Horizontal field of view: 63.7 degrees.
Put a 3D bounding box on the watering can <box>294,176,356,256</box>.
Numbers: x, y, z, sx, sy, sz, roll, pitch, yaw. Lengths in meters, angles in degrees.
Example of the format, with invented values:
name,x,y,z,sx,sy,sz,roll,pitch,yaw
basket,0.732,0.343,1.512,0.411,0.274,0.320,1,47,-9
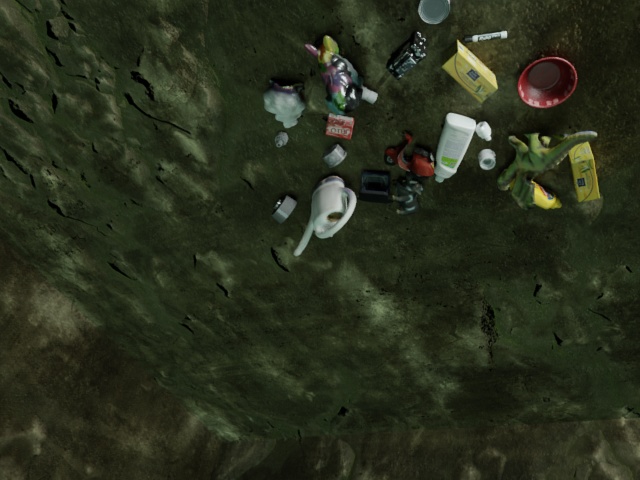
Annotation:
name,x,y,z,sx,sy,sz,roll,pitch,yaw
watering can,0.006,-0.096,1.905,0.103,0.230,0.342,25,135,-33

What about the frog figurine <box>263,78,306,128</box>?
name,x,y,z,sx,sy,sz,roll,pitch,yaw
frog figurine,-0.117,-0.439,1.696,0.137,0.125,0.156,-2,122,-10

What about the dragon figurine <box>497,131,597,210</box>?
name,x,y,z,sx,sy,sz,roll,pitch,yaw
dragon figurine,0.669,-0.210,1.583,0.122,0.412,0.242,8,96,-13
